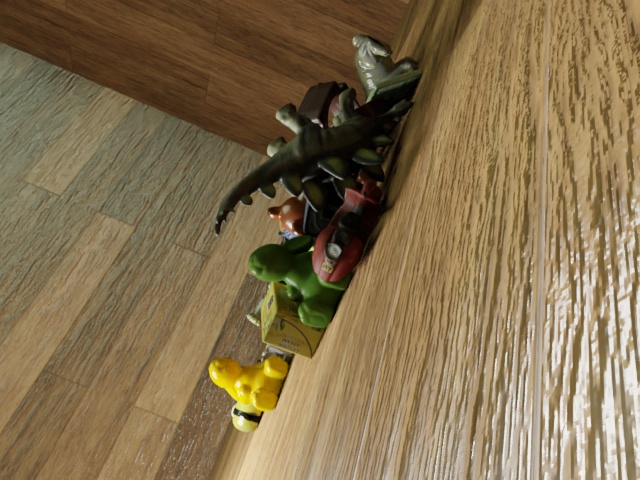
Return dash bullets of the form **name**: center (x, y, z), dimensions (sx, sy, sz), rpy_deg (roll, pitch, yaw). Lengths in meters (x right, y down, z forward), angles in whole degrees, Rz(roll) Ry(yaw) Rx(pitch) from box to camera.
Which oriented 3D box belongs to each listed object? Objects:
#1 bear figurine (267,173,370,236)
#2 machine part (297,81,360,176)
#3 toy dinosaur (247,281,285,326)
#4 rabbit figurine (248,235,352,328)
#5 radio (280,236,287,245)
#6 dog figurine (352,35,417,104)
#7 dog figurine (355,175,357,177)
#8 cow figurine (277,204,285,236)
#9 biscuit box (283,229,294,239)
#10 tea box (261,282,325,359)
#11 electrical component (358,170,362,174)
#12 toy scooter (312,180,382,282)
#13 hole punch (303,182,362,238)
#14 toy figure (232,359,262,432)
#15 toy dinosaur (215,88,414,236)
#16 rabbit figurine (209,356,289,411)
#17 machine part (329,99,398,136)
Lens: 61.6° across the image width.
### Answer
- **bear figurine**: center (0.001, -0.083, 1.077), dimensions (0.196, 0.120, 0.131), rpy_deg (-9, -56, -44)
- **machine part**: center (0.034, -0.264, 1.305), dimensions (0.087, 0.200, 0.201), rpy_deg (-4, 51, 35)
- **toy dinosaur**: center (-0.056, 0.116, 1.293), dimensions (0.192, 0.131, 0.405), rpy_deg (-53, 3, 13)
- **rabbit figurine**: center (-0.038, 0.047, 0.946), dimensions (0.159, 0.170, 0.121), rpy_deg (-77, 11, -66)
- **radio**: center (-0.017, -0.040, 1.470), dimensions (0.073, 0.131, 0.230), rpy_deg (114, 177, -51)
- **dog figurine**: center (0.119, -0.364, 1.268), dimensions (0.190, 0.172, 0.121), rpy_deg (-57, -3, 28)
- **dog figurine**: center (0.055, -0.176, 1.501), dimensions (0.191, 0.108, 0.219), rpy_deg (117, 171, -45)
- **cow figurine**: center (-0.056, -0.034, 1.591), dimensions (0.085, 0.194, 0.127), rpy_deg (-30, 32, 30)
- **biscuit box**: center (-0.004, -0.049, 1.310), dimensions (0.203, 0.062, 0.059), rpy_deg (-28, 34, 44)
- **tea box**: center (-0.054, 0.145, 1.007), dimensions (0.170, 0.098, 0.068), rpy_deg (-110, 44, -75)
- **electrical component**: center (0.116, -0.189, 1.324), dimensions (0.094, 0.021, 0.063), rpy_deg (-71, 6, -57)
- **toy scooter**: center (0.049, -0.025, 0.829), dimensions (0.184, 0.075, 0.135), rpy_deg (-59, -6, -19)
- **hole punch**: center (0.030, -0.058, 0.994), dimensions (0.116, 0.142, 0.092), rpy_deg (-90, 16, -50)
- **toy figure**: center (-0.173, 0.407, 1.397), dimensions (0.089, 0.082, 0.180), rpy_deg (-106, 41, -87)
- **toy dinosaur**: center (-0.004, -0.147, 0.933), dimensions (0.471, 0.199, 0.105), rpy_deg (-29, -34, -23)
- **rabbit figurine**: center (-0.174, 0.318, 1.249), dimensions (0.162, 0.173, 0.122), rpy_deg (133, 156, -68)
- **machine part**: center (0.080, -0.225, 1.148), dimensions (0.179, 0.056, 0.179), rpy_deg (-28, -8, -5)
